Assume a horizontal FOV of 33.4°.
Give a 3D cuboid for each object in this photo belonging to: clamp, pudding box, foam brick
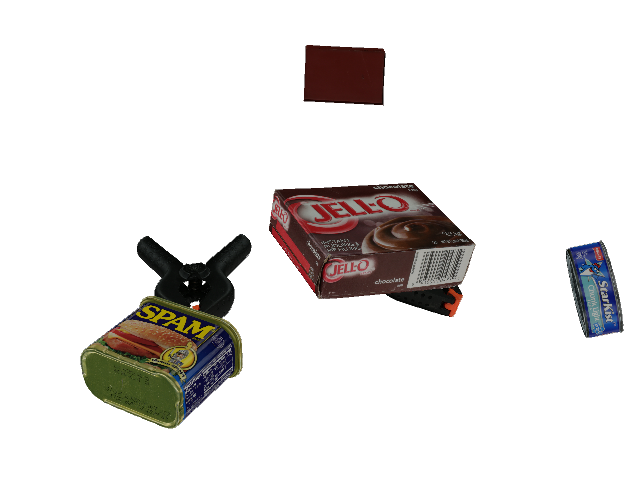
[{"bbox_3d":[0.071,0.022,1.249,0.164,0.036,0.210,-22,51,-39],"label":"clamp"},{"bbox_3d":[0.033,-0.002,0.721,0.113,0.039,0.090,-2,32,-26],"label":"pudding box"},{"bbox_3d":[0.023,-0.159,1.026,0.078,0.051,0.053,3,14,1],"label":"foam brick"},{"bbox_3d":[-0.118,0.039,1.085,0.120,0.039,0.171,-11,34,-10],"label":"clamp"}]

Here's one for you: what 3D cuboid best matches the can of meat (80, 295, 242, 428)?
[{"bbox_3d":[-0.127,0.096,0.851,0.102,0.057,0.083,16,33,25],"label":"can of meat"}]

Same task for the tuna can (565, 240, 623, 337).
[{"bbox_3d":[0.250,0.045,0.977,0.034,0.086,0.086,-12,-2,9],"label":"tuna can"}]
